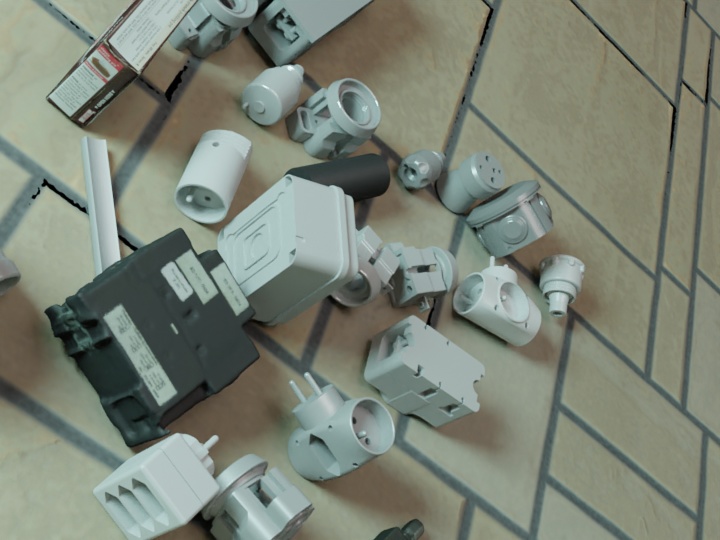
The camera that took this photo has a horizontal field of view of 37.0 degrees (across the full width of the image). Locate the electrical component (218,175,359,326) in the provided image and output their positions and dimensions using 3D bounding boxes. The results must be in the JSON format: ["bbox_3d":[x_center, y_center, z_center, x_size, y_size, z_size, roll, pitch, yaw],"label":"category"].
[{"bbox_3d":[-0.056,-0.013,0.823,0.057,0.113,0.078,15,58,-34],"label":"electrical component"}]

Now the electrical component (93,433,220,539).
[{"bbox_3d":[-0.123,0.134,0.711,0.047,0.066,0.077,54,42,-5],"label":"electrical component"}]

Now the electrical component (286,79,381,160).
[{"bbox_3d":[-0.018,-0.136,0.971,0.078,0.057,0.058,3,65,-42],"label":"electrical component"}]

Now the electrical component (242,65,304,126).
[{"bbox_3d":[-0.072,-0.159,0.945,0.040,0.040,0.078,49,43,-11],"label":"electrical component"}]

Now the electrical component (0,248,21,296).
[{"bbox_3d":[-0.248,-0.005,0.692,0.040,0.040,0.046,-27,82,-48],"label":"electrical component"}]

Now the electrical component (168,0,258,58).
[{"bbox_3d":[-0.124,-0.223,0.920,0.058,0.057,0.078,55,42,-4],"label":"electrical component"}]

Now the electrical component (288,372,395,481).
[{"bbox_3d":[-0.025,0.113,0.808,0.079,0.077,0.043,56,42,-4],"label":"electrical component"}]

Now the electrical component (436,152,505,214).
[{"bbox_3d":[0.110,-0.087,1.066,0.045,0.055,0.045,22,53,-34],"label":"electrical component"}]

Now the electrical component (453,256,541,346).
[{"bbox_3d":[0.133,0.023,1.033,0.077,0.044,0.079,29,50,-28],"label":"electrical component"}]

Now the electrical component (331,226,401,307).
[{"bbox_3d":[0.000,0.000,0.920,0.066,0.048,0.055,48,36,-12],"label":"electrical component"}]

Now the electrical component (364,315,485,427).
[{"bbox_3d":[0.053,0.088,0.911,0.089,0.056,0.050,36,47,-24],"label":"electrical component"}]

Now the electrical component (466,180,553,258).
[{"bbox_3d":[0.150,-0.051,1.068,0.080,0.080,0.051,-39,101,-48],"label":"electrical component"}]

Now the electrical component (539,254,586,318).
[{"bbox_3d":[0.206,0.018,1.108,0.048,0.048,0.062,29,57,-29],"label":"electrical component"}]

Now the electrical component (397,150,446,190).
[{"bbox_3d":[0.064,-0.101,1.047,0.061,0.035,0.035,-33,91,-50],"label":"electrical component"}]

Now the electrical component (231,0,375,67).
[{"bbox_3d":[-0.048,-0.276,1.020,0.105,0.060,0.186,51,42,-8],"label":"electrical component"}]

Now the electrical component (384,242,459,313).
[{"bbox_3d":[0.055,0.004,0.970,0.055,0.048,0.066,-8,73,-38],"label":"electrical component"}]

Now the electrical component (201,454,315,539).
[{"bbox_3d":[-0.074,0.164,0.738,0.057,0.078,0.058,45,39,16],"label":"electrical component"}]

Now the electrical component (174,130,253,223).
[{"bbox_3d":[-0.115,-0.081,0.858,0.043,0.043,0.081,37,46,-23],"label":"electrical component"}]
